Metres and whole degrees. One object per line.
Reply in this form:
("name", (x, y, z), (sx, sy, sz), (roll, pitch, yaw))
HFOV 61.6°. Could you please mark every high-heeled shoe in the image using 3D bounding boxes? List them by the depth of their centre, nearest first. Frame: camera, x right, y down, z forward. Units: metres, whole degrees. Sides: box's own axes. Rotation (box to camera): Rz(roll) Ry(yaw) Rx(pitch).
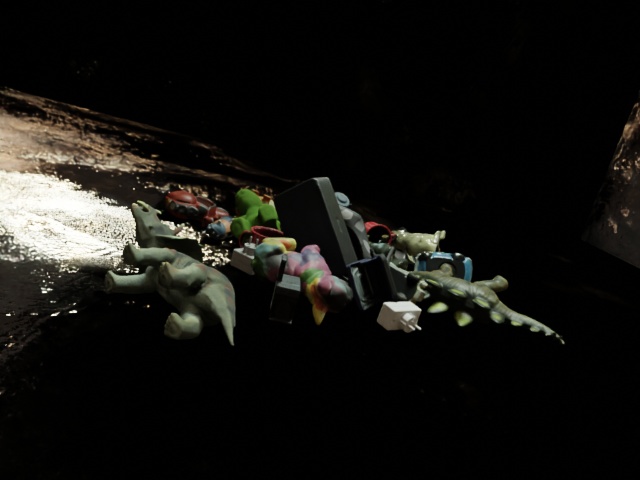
("high-heeled shoe", (0.072, 0.024, 1.277), (0.249, 0.145, 0.086), (34, -21, -5))

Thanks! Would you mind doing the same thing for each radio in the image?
("radio", (-0.012, -0.019, 1.244), (0.131, 0.229, 0.073), (-19, -2, 26))

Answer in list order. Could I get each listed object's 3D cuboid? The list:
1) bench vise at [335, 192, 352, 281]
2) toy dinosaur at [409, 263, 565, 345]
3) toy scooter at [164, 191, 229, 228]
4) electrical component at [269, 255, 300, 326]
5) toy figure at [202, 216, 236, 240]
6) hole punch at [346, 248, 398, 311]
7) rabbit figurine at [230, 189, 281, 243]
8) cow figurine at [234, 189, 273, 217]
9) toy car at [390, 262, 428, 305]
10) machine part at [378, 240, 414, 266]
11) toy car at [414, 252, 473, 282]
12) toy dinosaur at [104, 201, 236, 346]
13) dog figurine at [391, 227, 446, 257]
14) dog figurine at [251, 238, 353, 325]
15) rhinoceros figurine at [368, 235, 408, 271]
("bench vise", (0.006, -0.001, 1.395), (0.128, 0.223, 0.241), (26, 40, -30))
("toy dinosaur", (0.370, 0.149, 1.304), (0.472, 0.105, 0.198), (15, 18, 38))
("toy scooter", (-0.335, -0.077, 1.455), (0.184, 0.075, 0.135), (17, 12, -12))
("electrical component", (-0.063, 0.091, 1.008), (0.048, 0.119, 0.075), (14, 11, -7))
("toy figure", (-0.250, -0.031, 1.388), (0.058, 0.064, 0.154), (29, 14, 3))
("hole punch", (0.109, 0.094, 1.186), (0.092, 0.142, 0.116), (-20, -4, -2))
("rabbit figurine", (-0.161, -0.061, 1.408), (0.159, 0.121, 0.170), (47, 13, -53))
("cow figurine", (-0.187, -0.076, 1.559), (0.086, 0.127, 0.195), (21, 1, 19))
("toy car", (0.181, 0.099, 1.325), (0.202, 0.073, 0.056), (30, -2, 45))
("machine part", (0.238, 0.044, 1.675), (0.139, 0.039, 0.084), (23, 21, -10))
("toy car", (0.341, 0.092, 1.516), (0.162, 0.109, 0.103), (6, -11, 6))
("toy dinosaur", (-0.223, 0.076, 0.920), (0.405, 0.131, 0.192), (32, 21, 32))
("dog figurine", (0.301, 0.021, 1.761), (0.191, 0.121, 0.172), (7, 5, 23))
("dog figurine", (-0.037, 0.083, 1.099), (0.191, 0.108, 0.219), (12, 17, -19))
("rhinoceros figurine", (0.157, 0.047, 1.459), (0.073, 0.112, 0.190), (-21, 20, -32))
